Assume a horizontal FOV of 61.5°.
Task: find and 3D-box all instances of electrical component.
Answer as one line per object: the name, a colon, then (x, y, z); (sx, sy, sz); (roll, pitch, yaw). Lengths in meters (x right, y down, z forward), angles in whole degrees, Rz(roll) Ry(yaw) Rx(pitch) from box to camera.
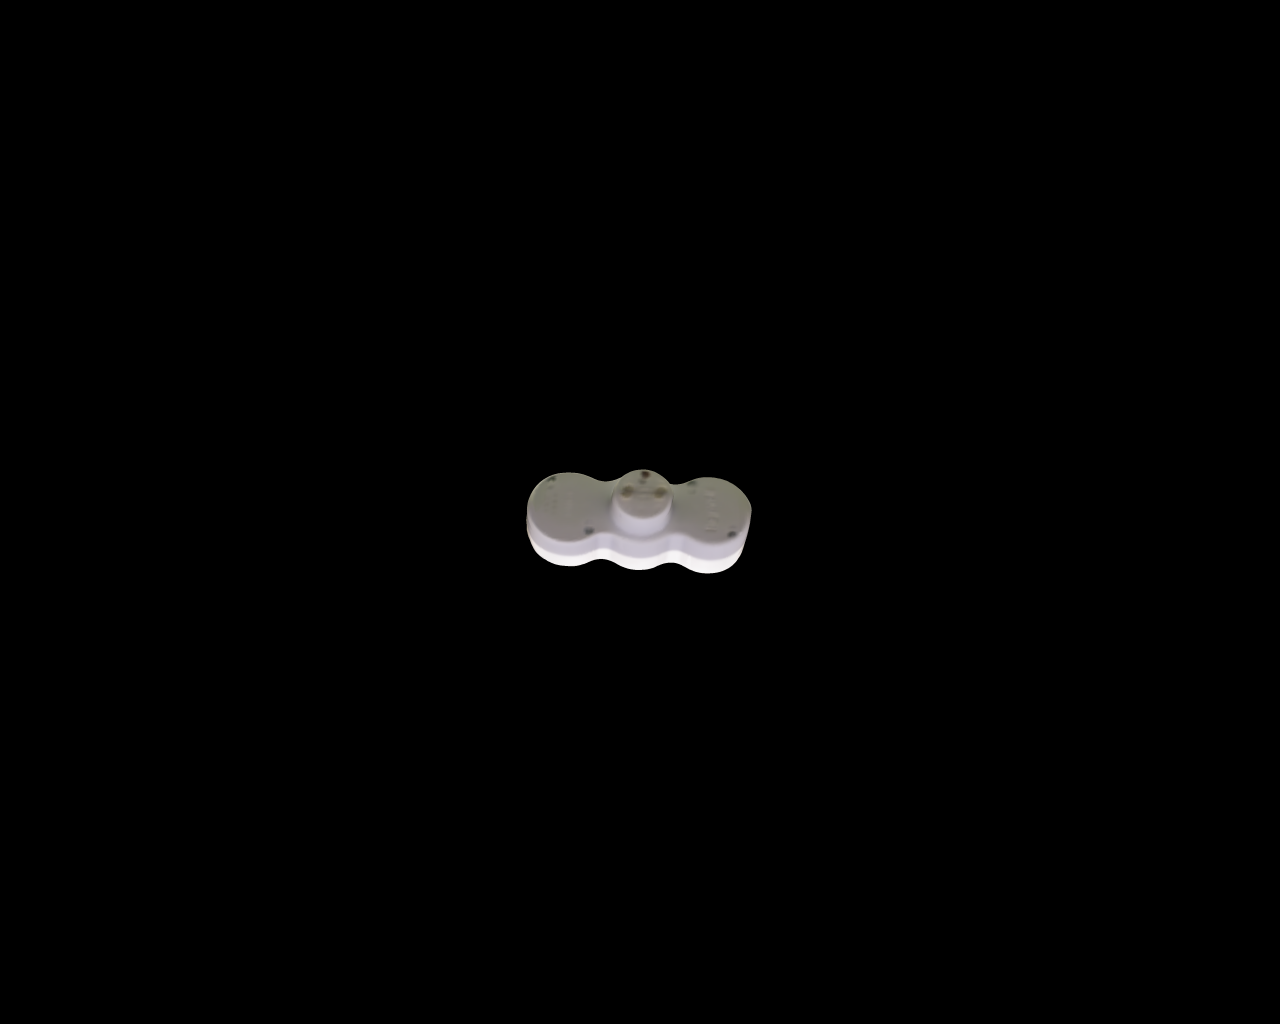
electrical component: (0.001, -0.003, 0.650); (0.138, 0.052, 0.073); (3, -32, -5)
